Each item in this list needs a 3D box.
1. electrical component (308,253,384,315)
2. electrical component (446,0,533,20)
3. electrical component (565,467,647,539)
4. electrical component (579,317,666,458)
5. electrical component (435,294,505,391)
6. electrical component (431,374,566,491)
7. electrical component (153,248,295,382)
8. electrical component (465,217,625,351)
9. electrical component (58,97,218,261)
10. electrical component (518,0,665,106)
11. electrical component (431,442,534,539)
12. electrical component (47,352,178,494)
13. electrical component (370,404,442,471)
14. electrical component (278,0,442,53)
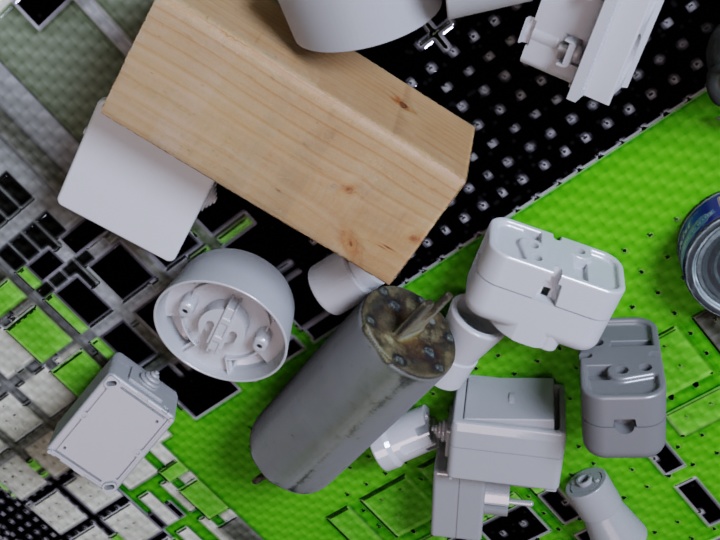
[{"bbox_3d":[0.000,0.000,0.747,0.078,0.040,0.040,-31,111,24],"label":"electrical component"},{"bbox_3d":[0.073,-0.194,0.585,0.060,0.108,0.108,-5,119,6],"label":"electrical component"},{"bbox_3d":[0.186,0.184,0.823,0.044,0.044,0.065,-25,108,22],"label":"electrical component"},{"bbox_3d":[0.178,0.082,0.732,0.054,0.095,0.059,-2,119,11],"label":"electrical component"},{"bbox_3d":[0.071,0.054,0.767,0.044,0.044,0.065,25,126,-5],"label":"electrical component"},{"bbox_3d":[0.101,0.114,0.783,0.096,0.061,0.061,6,121,7],"label":"electrical component"},{"bbox_3d":[-0.095,0.035,0.770,0.099,0.064,0.099,4,121,7],"label":"electrical component"},{"bbox_3d":[0.122,0.013,0.725,0.095,0.053,0.059,19,121,-1],"label":"electrical component"},{"bbox_3d":[-0.143,-0.068,0.727,0.100,0.048,0.099,28,121,-7],"label":"electrical component"},{"bbox_3d":[0.140,-0.165,0.608,0.063,0.079,0.121,27,123,16],"label":"electrical component"},{"bbox_3d":[0.095,0.168,0.825,0.077,0.047,0.065,5,121,7],"label":"electrical component"},{"bbox_3d":[-0.185,0.111,0.830,0.062,0.061,0.096,38,98,-14],"label":"electrical component"},{"bbox_3d":[0.034,0.126,0.817,0.046,0.040,0.040,-24,113,15],"label":"electrical component"},{"bbox_3d":[-0.001,-0.168,0.617,0.099,0.099,0.064,-7,125,14],"label":"electrical component"}]
